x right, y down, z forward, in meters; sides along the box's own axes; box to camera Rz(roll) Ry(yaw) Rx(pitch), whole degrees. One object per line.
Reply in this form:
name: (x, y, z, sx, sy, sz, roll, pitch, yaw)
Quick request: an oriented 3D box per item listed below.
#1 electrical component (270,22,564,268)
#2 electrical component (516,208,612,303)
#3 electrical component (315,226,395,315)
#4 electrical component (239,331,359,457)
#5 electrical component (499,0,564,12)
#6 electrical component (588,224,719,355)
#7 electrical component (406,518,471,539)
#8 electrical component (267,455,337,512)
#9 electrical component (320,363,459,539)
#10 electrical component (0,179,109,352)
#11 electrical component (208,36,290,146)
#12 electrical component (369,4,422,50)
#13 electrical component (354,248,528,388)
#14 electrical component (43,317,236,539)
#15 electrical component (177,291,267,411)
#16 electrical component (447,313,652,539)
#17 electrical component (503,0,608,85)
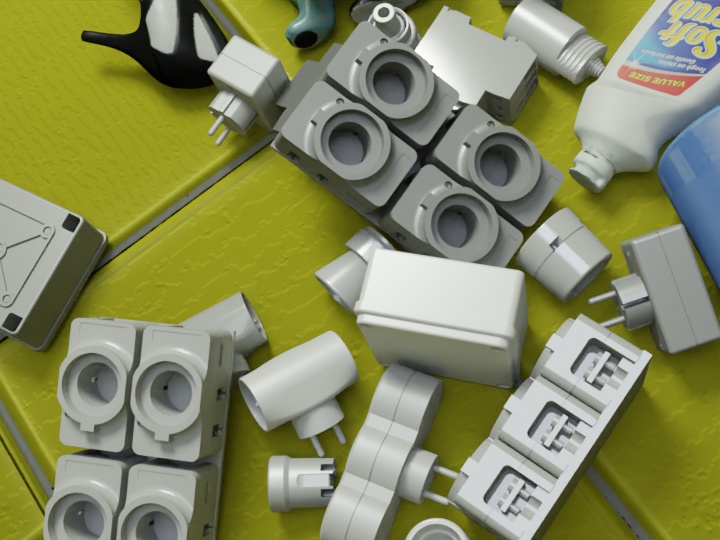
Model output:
electrical component: (0.043, -0.080, 0.784, 0.186, 0.060, 0.105, 36, 80, -7)
electrical component: (0.150, -0.009, 0.784, 0.055, 0.055, 0.047, -43, 73, -5)
electrical component: (0.000, 0.000, 0.814, 0.055, 0.045, 0.045, -44, 69, -7)
electrical component: (-0.037, 0.097, 0.786, 0.077, 0.044, 0.079, -27, 93, -19)
electrical component: (0.145, -0.318, 0.863, 0.060, 0.105, 0.186, 8, 73, 13)
electrical component: (0.200, 0.019, 0.755, 0.076, 0.047, 0.083, -19, 88, 4)
electrical component: (0.055, 0.194, 0.731, 0.045, 0.055, 0.045, -3, 71, 10)
electrical component: (-0.041, 0.153, 0.773, 0.046, 0.040, 0.040, -3, 71, 4)
electrical component: (0.032, 0.141, 0.755, 0.074, 0.052, 0.138, 19, 76, 16)
electrical component: (-0.278, -0.007, 0.863, 0.109, 0.056, 0.108, 24, 77, 17)
electrical component: (-0.096, -0.134, 0.867, 0.047, 0.065, 0.076, 31, 79, 19)
electrical component: (0.024, -0.190, 0.865, 0.048, 0.062, 0.048, -3, 71, 10)
electrical component: (0.061, 0.035, 0.757, 0.109, 0.108, 0.056, 9, 71, 14)
electrical component: (-0.157, 0.131, 0.764, 0.105, 0.060, 0.186, 5, 89, 12)
electrical component: (-0.107, 0.068, 0.812, 0.077, 0.043, 0.079, -28, 69, 1)
electrical component: (0.127, 0.112, 0.727, 0.062, 0.089, 0.150, 33, 80, 19)
electrical component: (0.158, -0.176, 0.845, 0.081, 0.043, 0.043, 39, 82, 20)
